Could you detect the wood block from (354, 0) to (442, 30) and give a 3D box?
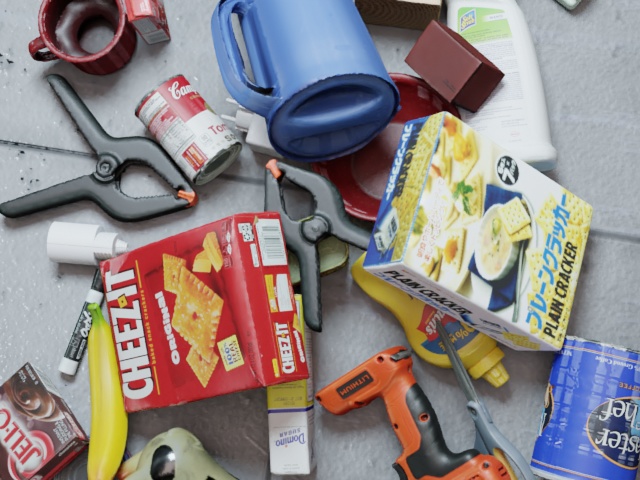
[{"bbox_3d":[0.095,-0.337,1.128,0.091,0.090,0.206,8,84,5],"label":"wood block"}]

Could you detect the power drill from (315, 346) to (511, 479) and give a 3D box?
[{"bbox_3d":[0.075,0.216,1.071,0.185,0.057,0.188,-37,78,22],"label":"power drill"}]

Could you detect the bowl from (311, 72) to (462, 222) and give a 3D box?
[{"bbox_3d":[0.073,-0.090,1.113,0.162,0.055,0.162,-2,76,10],"label":"bowl"}]

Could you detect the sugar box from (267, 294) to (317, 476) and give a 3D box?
[{"bbox_3d":[-0.030,0.146,1.082,0.048,0.093,0.176,-1,83,4],"label":"sugar box"}]

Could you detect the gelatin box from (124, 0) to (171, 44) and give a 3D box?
[{"bbox_3d":[-0.187,-0.258,1.141,0.030,0.089,0.073,-13,83,3],"label":"gelatin box"}]

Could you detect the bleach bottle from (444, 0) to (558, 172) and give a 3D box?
[{"bbox_3d":[0.186,-0.195,1.117,0.103,0.068,0.251,-6,81,15],"label":"bleach bottle"}]

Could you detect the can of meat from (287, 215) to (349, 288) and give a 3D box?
[{"bbox_3d":[-0.020,0.016,1.100,0.102,0.084,0.057,-22,83,1],"label":"can of meat"}]

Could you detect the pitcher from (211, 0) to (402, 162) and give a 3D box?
[{"bbox_3d":[-0.027,-0.210,1.070,0.145,0.149,0.243,-23,61,7],"label":"pitcher"}]

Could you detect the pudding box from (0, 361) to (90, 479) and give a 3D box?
[{"bbox_3d":[-0.302,0.197,1.106,0.090,0.039,0.114,-42,57,-2],"label":"pudding box"}]

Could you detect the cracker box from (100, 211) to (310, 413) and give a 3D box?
[{"bbox_3d":[-0.120,0.076,1.052,0.214,0.071,0.164,-17,80,41],"label":"cracker box"}]

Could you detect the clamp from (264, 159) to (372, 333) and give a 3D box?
[{"bbox_3d":[-0.007,0.001,1.038,0.120,0.039,0.171,-42,79,-6],"label":"clamp"}]

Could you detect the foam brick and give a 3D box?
[{"bbox_3d":[0.134,-0.174,1.073,0.053,0.051,0.078,-52,58,19],"label":"foam brick"}]

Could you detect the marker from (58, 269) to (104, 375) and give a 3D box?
[{"bbox_3d":[-0.250,0.085,1.143,0.020,0.020,0.121,20,85,6],"label":"marker"}]

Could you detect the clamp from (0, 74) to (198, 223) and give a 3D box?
[{"bbox_3d":[-0.230,-0.086,1.151,0.210,0.036,0.164,12,85,4],"label":"clamp"}]

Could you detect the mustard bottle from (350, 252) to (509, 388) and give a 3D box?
[{"bbox_3d":[0.125,0.073,1.096,0.096,0.058,0.191,-40,83,-1],"label":"mustard bottle"}]

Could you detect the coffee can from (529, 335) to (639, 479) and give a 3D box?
[{"bbox_3d":[0.270,0.173,1.051,0.103,0.103,0.140,13,85,6],"label":"coffee can"}]

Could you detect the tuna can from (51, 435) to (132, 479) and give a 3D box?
[{"bbox_3d":[-0.238,0.247,1.117,0.086,0.033,0.086,-1,84,4],"label":"tuna can"}]

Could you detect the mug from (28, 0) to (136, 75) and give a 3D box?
[{"bbox_3d":[-0.256,-0.220,1.146,0.117,0.081,0.093,-26,83,1],"label":"mug"}]

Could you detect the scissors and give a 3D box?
[{"bbox_3d":[0.154,0.181,1.070,0.016,0.096,0.202,-25,76,-26],"label":"scissors"}]

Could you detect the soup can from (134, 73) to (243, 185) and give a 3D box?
[{"bbox_3d":[-0.139,-0.117,1.132,0.068,0.068,0.102,-41,83,-1],"label":"soup can"}]

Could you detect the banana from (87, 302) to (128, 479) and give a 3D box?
[{"bbox_3d":[-0.223,0.167,1.096,0.037,0.069,0.198,-17,62,14],"label":"banana"}]
